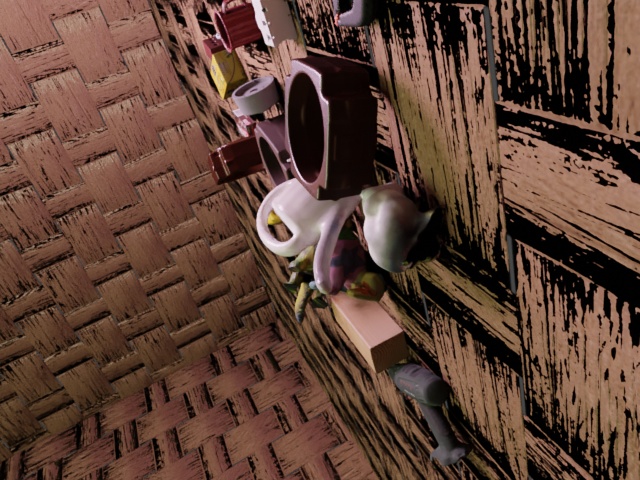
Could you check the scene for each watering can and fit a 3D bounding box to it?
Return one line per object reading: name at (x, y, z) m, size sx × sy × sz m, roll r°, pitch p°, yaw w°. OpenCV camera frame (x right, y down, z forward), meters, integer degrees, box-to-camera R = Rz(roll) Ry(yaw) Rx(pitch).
watering can at (0.003, -0.046, 0.924) m, size 0.102 × 0.225 × 0.353 m, roll 50°, pitch 175°, yaw -35°

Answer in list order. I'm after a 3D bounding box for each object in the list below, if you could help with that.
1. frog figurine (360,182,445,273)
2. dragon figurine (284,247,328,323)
frog figurine at (0.101, -0.030, 0.782) m, size 0.162 × 0.123 × 0.135 m, roll 39°, pitch 173°, yaw 38°
dragon figurine at (-0.016, 0.036, 1.323) m, size 0.401 × 0.122 × 0.248 m, roll 111°, pitch 171°, yaw -58°
